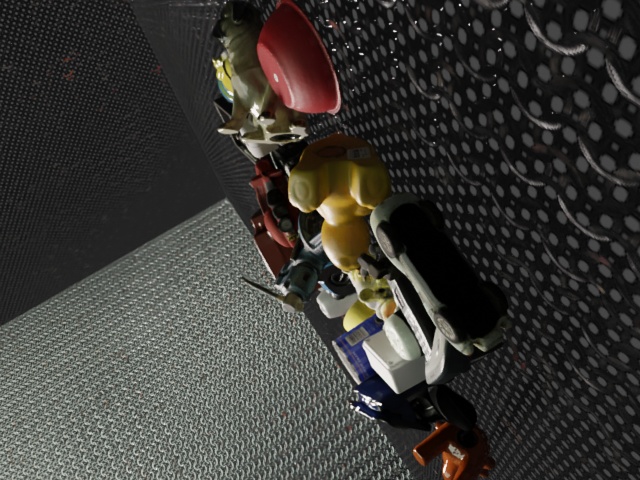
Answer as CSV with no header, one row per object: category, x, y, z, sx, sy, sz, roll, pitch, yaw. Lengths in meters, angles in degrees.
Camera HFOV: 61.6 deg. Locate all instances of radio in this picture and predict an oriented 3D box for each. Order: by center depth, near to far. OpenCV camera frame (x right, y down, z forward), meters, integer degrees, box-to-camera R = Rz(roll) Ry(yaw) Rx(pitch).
radio,-0.145,-0.236,1.169,0.230,0.073,0.130,47,165,52

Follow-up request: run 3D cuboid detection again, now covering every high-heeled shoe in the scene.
high-heeled shoe,0.187,0.317,0.957,0.086,0.145,0.249,33,-177,-7

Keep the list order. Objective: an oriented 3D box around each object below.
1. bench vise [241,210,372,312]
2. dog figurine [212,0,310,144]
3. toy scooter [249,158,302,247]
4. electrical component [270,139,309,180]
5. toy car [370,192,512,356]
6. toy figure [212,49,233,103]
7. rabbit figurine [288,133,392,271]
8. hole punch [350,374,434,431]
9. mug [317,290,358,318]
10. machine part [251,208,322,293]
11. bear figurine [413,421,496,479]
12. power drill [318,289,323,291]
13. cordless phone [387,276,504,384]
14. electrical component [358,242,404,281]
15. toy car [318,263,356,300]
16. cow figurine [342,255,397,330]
bench vise,0.007,0.004,0.873,0.129,0.224,0.240,41,143,-3
dog figurine,-0.082,-0.254,0.830,0.172,0.121,0.190,11,-105,-69
toy scooter,-0.080,-0.077,0.972,0.135,0.075,0.184,72,175,-77
electrical component,-0.041,-0.135,1.011,0.134,0.058,0.114,49,168,44
toy car,0.133,0.034,0.603,0.202,0.073,0.056,56,166,16
toy figure,-0.136,-0.290,0.952,0.089,0.082,0.180,41,164,-7
rabbit figurine,0.023,-0.045,0.717,0.162,0.122,0.173,-108,6,-62
hole punch,0.125,0.266,0.918,0.142,0.116,0.092,176,106,-70
mug,0.046,0.118,1.194,0.081,0.107,0.109,44,164,52
machine part,-0.053,0.004,1.144,0.201,0.087,0.201,60,-158,-13
bear figurine,0.252,0.411,1.001,0.120,0.132,0.195,36,153,29
power drill,-0.015,0.051,1.383,0.207,0.086,0.232,67,169,-18
cordless phone,0.145,0.093,0.714,0.184,0.089,0.146,60,171,20
electrical component,0.094,0.019,0.703,0.045,0.102,0.078,29,131,40
toy car,0.040,0.042,1.059,0.161,0.109,0.103,46,-153,-46
cow figurine,0.107,0.102,0.939,0.167,0.068,0.098,58,179,46
